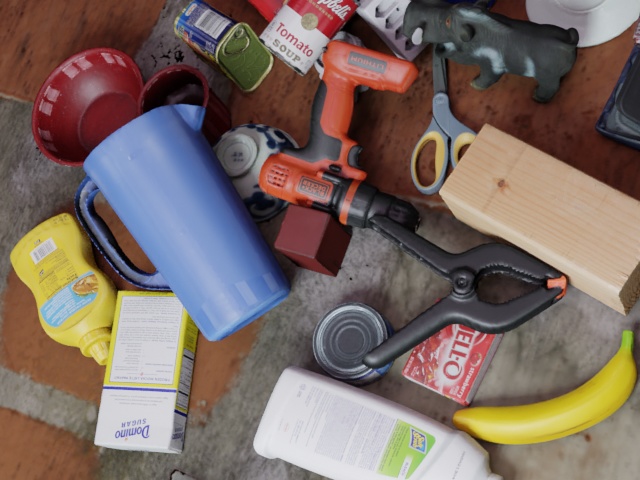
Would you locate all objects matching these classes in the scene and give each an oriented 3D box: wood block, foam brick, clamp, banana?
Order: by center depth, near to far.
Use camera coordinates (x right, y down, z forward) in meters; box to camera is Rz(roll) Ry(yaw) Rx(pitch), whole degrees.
[{"bbox_3d":[0.228,0.160,1.035,0.198,0.037,0.069,-27,45,9],"label":"banana"},{"bbox_3d":[0.236,-0.022,1.064,0.206,0.090,0.091,33,86,27],"label":"wood block"},{"bbox_3d":[0.139,0.040,1.077,0.210,0.036,0.164,-8,68,11],"label":"clamp"},{"bbox_3d":[-0.008,0.001,1.157,0.051,0.078,0.053,16,78,24],"label":"foam brick"}]

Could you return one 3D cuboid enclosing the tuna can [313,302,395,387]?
[{"bbox_3d":[0.036,0.109,1.126,0.086,0.033,0.086,-7,69,19],"label":"tuna can"}]

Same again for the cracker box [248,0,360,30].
[{"bbox_3d":[0.002,-0.347,1.257,0.214,0.072,0.164,-45,73,8],"label":"cracker box"}]

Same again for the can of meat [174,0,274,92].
[{"bbox_3d":[-0.116,-0.234,1.271,0.084,0.102,0.057,36,86,30],"label":"can of meat"}]

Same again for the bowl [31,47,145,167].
[{"bbox_3d":[-0.277,-0.157,1.332,0.162,0.055,0.162,-7,69,19],"label":"bowl"}]

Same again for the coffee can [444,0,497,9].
[{"bbox_3d":[0.139,-0.318,1.179,0.103,0.140,0.103,-7,69,19],"label":"coffee can"}]

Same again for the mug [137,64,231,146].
[{"bbox_3d":[-0.161,-0.138,1.264,0.093,0.081,0.117,12,76,24],"label":"mug"}]

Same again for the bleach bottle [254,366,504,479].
[{"bbox_3d":[0.064,0.213,1.063,0.251,0.068,0.102,19,83,23],"label":"bleach bottle"}]

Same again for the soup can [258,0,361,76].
[{"bbox_3d":[-0.013,-0.242,1.183,0.069,0.068,0.102,43,99,28],"label":"soup can"}]

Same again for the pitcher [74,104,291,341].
[{"bbox_3d":[-0.146,-0.011,1.150,0.144,0.149,0.243,-30,85,-32],"label":"pitcher"}]

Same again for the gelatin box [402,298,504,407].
[{"bbox_3d":[0.136,0.114,1.087,0.073,0.030,0.089,23,81,26],"label":"gelatin box"}]

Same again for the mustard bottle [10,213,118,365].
[{"bbox_3d":[-0.289,0.066,1.254,0.096,0.058,0.192,-35,62,4],"label":"mustard bottle"}]

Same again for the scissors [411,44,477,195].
[{"bbox_3d":[0.152,-0.144,1.181,0.096,0.016,0.201,8,75,24],"label":"scissors"}]

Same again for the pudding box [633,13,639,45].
[{"bbox_3d":[0.392,-0.237,1.108,0.114,0.039,0.090,12,76,25],"label":"pudding box"}]

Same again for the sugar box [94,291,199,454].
[{"bbox_3d":[-0.190,0.147,1.195,0.093,0.048,0.176,1,74,18],"label":"sugar box"}]

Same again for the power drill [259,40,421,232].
[{"bbox_3d":[0.043,-0.110,1.157,0.184,0.057,0.187,19,91,8],"label":"power drill"}]
